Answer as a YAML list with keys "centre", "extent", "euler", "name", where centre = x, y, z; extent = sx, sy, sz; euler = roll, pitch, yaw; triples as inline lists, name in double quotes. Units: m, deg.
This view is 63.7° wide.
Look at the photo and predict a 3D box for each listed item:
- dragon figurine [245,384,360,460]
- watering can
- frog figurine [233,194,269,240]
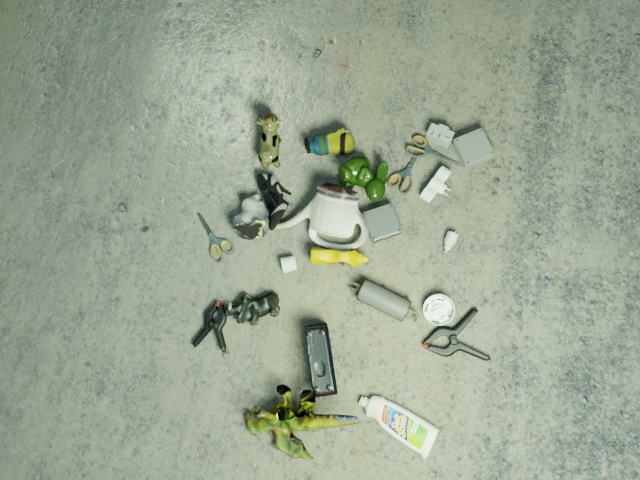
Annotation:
- centre: [-0.067, 0.587, 1.596]
  extent: [0.411, 0.237, 0.125]
  euler: [8, 34, 23]
  name: "dragon figurine"
- centre: [0.005, -0.089, 1.775]
  extent: [0.348, 0.105, 0.222]
  euler: [14, 103, 14]
  name: "watering can"
- centre: [-0.244, -0.081, 1.834]
  extent: [0.137, 0.120, 0.163]
  euler: [-22, 39, 11]
  name: "frog figurine"
